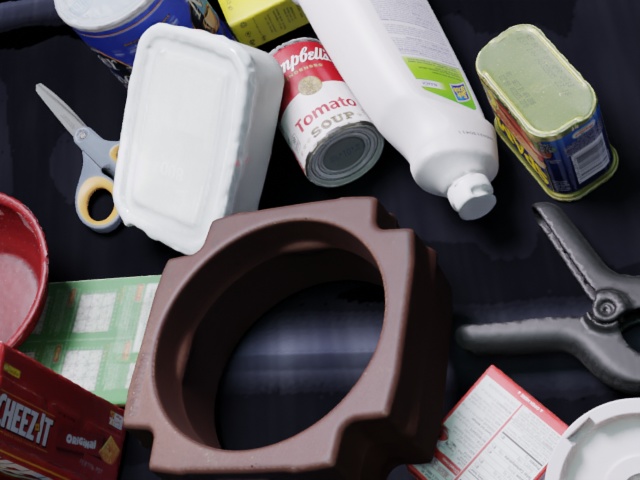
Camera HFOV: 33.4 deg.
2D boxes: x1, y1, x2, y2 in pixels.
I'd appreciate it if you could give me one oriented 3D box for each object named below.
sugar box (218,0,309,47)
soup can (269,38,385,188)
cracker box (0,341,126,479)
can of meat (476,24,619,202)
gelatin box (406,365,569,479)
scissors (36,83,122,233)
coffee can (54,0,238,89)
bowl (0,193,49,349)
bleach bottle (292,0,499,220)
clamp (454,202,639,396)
[{"bbox_3d":[-0.004,-0.238,0.913,0.176,0.048,0.093,-27,56,6],"label":"sugar box"},{"bbox_3d":[-0.001,-0.099,0.829,0.068,0.068,0.102,-32,57,5],"label":"soup can"},{"bbox_3d":[-0.272,0.135,0.765,0.214,0.164,0.072,-5,64,22],"label":"cracker box"},{"bbox_3d":[0.157,-0.090,0.745,0.057,0.084,0.102,-34,56,3],"label":"can of meat"},{"bbox_3d":[0.110,0.137,0.678,0.089,0.030,0.073,-47,55,-5],"label":"gelatin box"},{"bbox_3d":[-0.212,-0.071,0.938,0.202,0.016,0.096,26,76,32],"label":"scissors"},{"bbox_3d":[-0.139,-0.176,0.886,0.103,0.140,0.103,-10,60,18],"label":"coffee can"},{"bbox_3d":[-0.278,0.043,0.857,0.162,0.055,0.162,-6,67,15],"label":"bowl"},{"bbox_3d":[0.061,-0.120,0.797,0.068,0.102,0.251,-55,45,41],"label":"bleach bottle"},{"bbox_3d":[0.174,0.057,0.687,0.172,0.039,0.120,34,83,33],"label":"clamp"}]
